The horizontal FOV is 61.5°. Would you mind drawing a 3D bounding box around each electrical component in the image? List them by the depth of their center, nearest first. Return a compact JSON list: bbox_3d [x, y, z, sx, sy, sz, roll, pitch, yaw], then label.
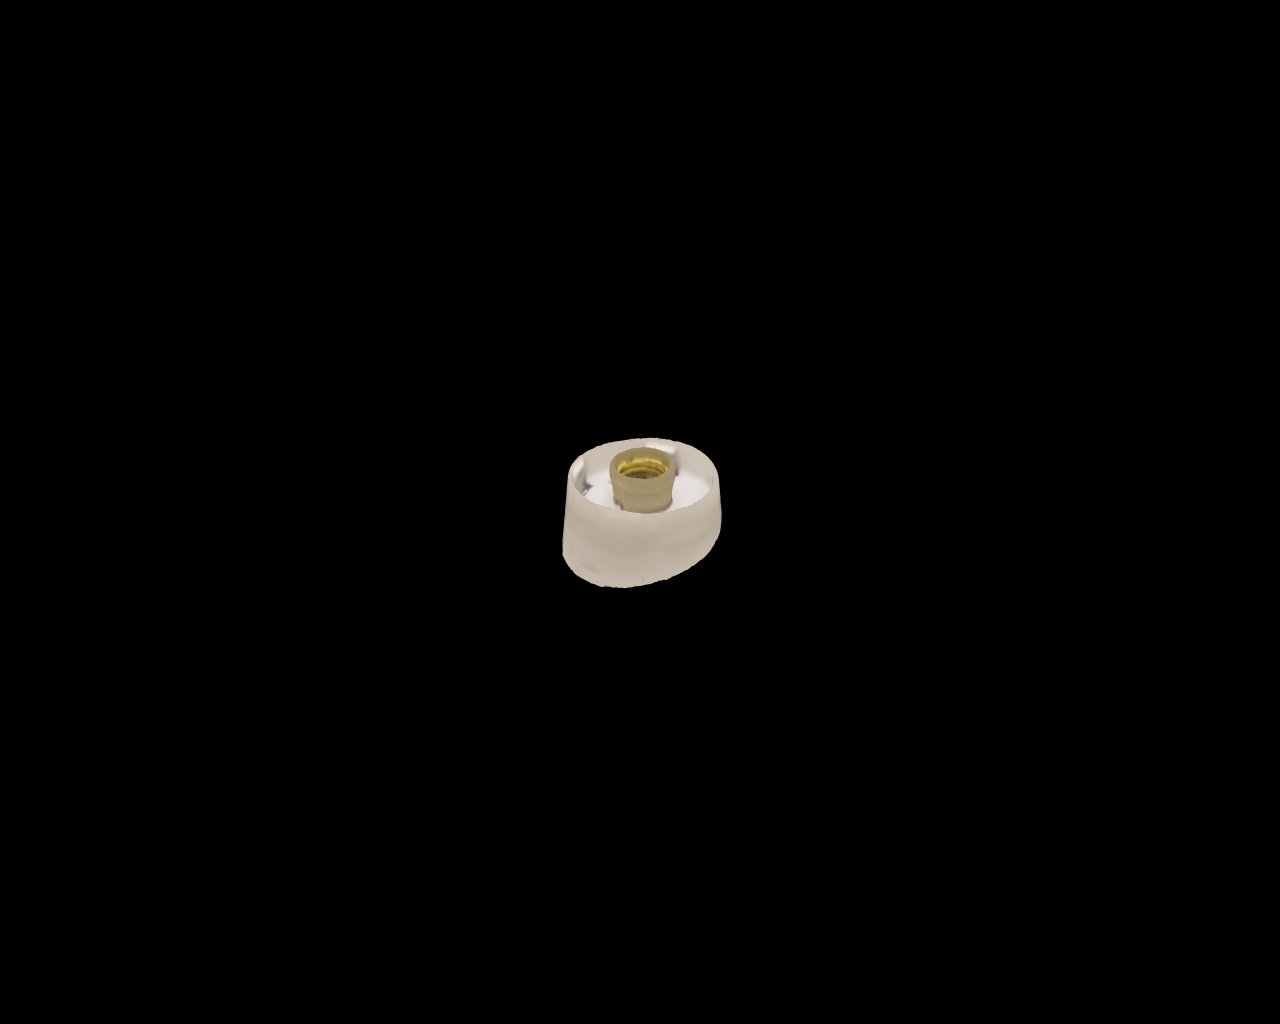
[{"bbox_3d":[0.001,-0.003,0.650,0.099,0.064,0.099,0,33,0],"label":"electrical component"}]
